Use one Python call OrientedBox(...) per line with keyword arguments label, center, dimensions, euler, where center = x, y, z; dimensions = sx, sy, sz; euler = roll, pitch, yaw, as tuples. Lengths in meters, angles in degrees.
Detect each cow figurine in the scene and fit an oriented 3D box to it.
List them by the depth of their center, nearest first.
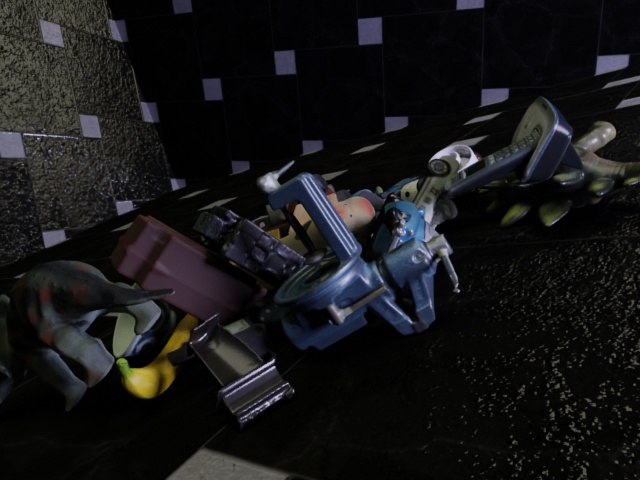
OrientedBox(label="cow figurine", center=(-0.002, -0.002, 0.803), dimensions=(0.195, 0.085, 0.127), euler=(-33, -20, 26))

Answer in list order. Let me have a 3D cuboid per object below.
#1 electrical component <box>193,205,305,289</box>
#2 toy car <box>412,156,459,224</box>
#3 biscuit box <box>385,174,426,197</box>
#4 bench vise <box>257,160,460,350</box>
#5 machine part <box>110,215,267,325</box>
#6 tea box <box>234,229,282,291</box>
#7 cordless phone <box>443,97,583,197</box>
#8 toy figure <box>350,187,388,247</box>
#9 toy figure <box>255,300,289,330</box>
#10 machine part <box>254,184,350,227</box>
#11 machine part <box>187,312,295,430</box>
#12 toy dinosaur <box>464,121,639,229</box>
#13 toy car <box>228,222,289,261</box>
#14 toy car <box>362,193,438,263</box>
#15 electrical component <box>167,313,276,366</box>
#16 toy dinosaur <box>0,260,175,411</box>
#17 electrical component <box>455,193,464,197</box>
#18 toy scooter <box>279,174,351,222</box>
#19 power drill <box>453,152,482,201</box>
OrientedBox(label="electrical component", center=(-0.102, 0.007, 0.725), dimensions=(0.058, 0.134, 0.115), euler=(-60, 28, -9))
OrientedBox(label="toy car", center=(0.173, -0.060, 0.897), dimensions=(0.202, 0.056, 0.073), euler=(-57, -6, -27))
OrientedBox(label="biscuit box", center=(0.159, -0.072, 1.081), dimensions=(0.059, 0.062, 0.203), euler=(-8, 17, 38))
OrientedBox(label="bench vise", center=(0.023, 0.015, 0.609), dimensions=(0.224, 0.240, 0.129), euler=(-29, 12, 25))
OrientedBox(label="machine part", center=(-0.189, 0.046, 0.775), dimensions=(0.087, 0.201, 0.202), euler=(-59, 23, -6))
OrientedBox(label="tea box", center=(-0.107, 0.040, 0.973), dimensions=(0.098, 0.068, 0.170), euler=(-17, 13, 0))
OrientedBox(label="cordless phone", center=(0.268, -0.121, 0.782), dimensions=(0.184, 0.088, 0.147), euler=(-24, 21, 22))
OrientedBox(label="toy figure", center=(0.080, -0.042, 0.916), dimensions=(0.082, 0.089, 0.180), euler=(-18, -15, 4))
OrientedBox(label="toy figure", center=(-0.020, 0.082, 0.737), dimensions=(0.154, 0.057, 0.064), euler=(-32, 18, -35))
OrientedBox(label="machine part", center=(-0.040, -0.073, 1.293), dimensions=(0.243, 0.079, 0.079), euler=(-18, 14, -2))
OrientedBox(label="machine part", center=(-0.096, 0.137, 0.578), dimensions=(0.084, 0.039, 0.139), euler=(-30, 47, -24))
OrientedBox(label="toy dinosaur", center=(0.376, -0.092, 0.829), dimensions=(0.198, 0.105, 0.472), euler=(-34, 11, -26))
OrientedBox(label="toy car", center=(-0.120, 0.005, 1.147), dimensions=(0.089, 0.053, 0.202), euler=(-11, 11, 31))
OrientedBox(label="toy car", center=(0.123, 0.002, 0.760), dimensions=(0.103, 0.109, 0.162), euler=(22, 11, -2))
OrientedBox(label="electrical component", center=(-0.122, 0.139, 0.664), dimensions=(0.119, 0.047, 0.075), euler=(-25, 15, -23))
OrientedBox(label="toy dinosaur", center=(-0.333, 0.098, 0.677), dimensions=(0.405, 0.192, 0.131), euler=(-42, 12, 32))
OrientedBox(label="electrical component", center=(0.257, -0.104, 0.909), dimensions=(0.063, 0.021, 0.094), euler=(-45, -7, 39))
OrientedBox(label="toy scooter", center=(-0.009, -0.067, 1.158), dimensions=(0.135, 0.075, 0.183), euler=(-36, -35, 22))
OrientedBox(label="power drill", center=(0.369, -0.156, 1.109), dimensions=(0.207, 0.085, 0.232), euler=(-2, 23, 36))
